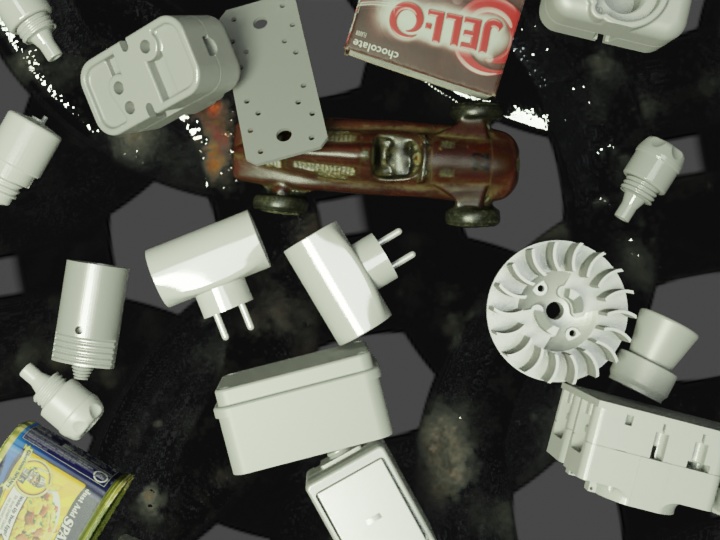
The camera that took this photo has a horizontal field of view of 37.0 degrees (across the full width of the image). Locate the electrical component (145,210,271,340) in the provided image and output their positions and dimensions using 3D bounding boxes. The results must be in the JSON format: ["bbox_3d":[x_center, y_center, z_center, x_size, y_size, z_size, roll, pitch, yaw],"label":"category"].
[{"bbox_3d":[-0.099,0.009,0.750,0.077,0.043,0.079,-22,91,-2],"label":"electrical component"}]

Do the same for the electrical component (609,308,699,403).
[{"bbox_3d":[0.207,0.061,0.761,0.045,0.045,0.055,27,90,-2],"label":"electrical component"}]

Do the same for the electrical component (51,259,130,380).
[{"bbox_3d":[-0.188,0.036,0.747,0.043,0.043,0.081,9,90,-2],"label":"electrical component"}]

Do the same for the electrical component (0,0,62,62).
[{"bbox_3d":[-0.229,-0.174,0.749,0.035,0.035,0.061,-33,93,-1],"label":"electrical component"}]

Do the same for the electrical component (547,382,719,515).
[{"bbox_3d":[0.231,0.134,0.732,0.186,0.105,0.060,15,90,-2],"label":"electrical component"}]

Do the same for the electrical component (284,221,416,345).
[{"bbox_3d":[0.000,0.000,0.753,0.079,0.044,0.077,-31,92,-2],"label":"electrical component"}]

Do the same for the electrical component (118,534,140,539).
[{"bbox_3d":[-0.142,0.256,0.744,0.109,0.056,0.108,24,90,-2],"label":"electrical component"}]

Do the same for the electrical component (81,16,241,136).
[{"bbox_3d":[-0.132,-0.132,0.728,0.095,0.059,0.053,-21,91,31],"label":"electrical component"}]

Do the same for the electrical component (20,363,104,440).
[{"bbox_3d":[-0.211,0.089,0.752,0.061,0.035,0.035,40,89,1],"label":"electrical component"}]

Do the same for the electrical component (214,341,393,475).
[{"bbox_3d":[-0.039,0.092,0.736,0.113,0.078,0.057,-14,94,-2],"label":"electrical component"}]

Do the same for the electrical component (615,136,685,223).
[{"bbox_3d":[0.202,-0.062,0.766,0.035,0.035,0.061,32,92,-2],"label":"electrical component"}]

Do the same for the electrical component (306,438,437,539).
[{"bbox_3d":[0.004,0.160,0.746,0.062,0.061,0.096,-29,91,-2],"label":"electrical component"}]

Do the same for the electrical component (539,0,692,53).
[{"bbox_3d":[0.180,-0.191,0.751,0.095,0.059,0.053,13,90,-2],"label":"electrical component"}]

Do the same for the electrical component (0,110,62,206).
[{"bbox_3d":[-0.240,-0.074,0.746,0.040,0.040,0.078,29,89,-2],"label":"electrical component"}]
